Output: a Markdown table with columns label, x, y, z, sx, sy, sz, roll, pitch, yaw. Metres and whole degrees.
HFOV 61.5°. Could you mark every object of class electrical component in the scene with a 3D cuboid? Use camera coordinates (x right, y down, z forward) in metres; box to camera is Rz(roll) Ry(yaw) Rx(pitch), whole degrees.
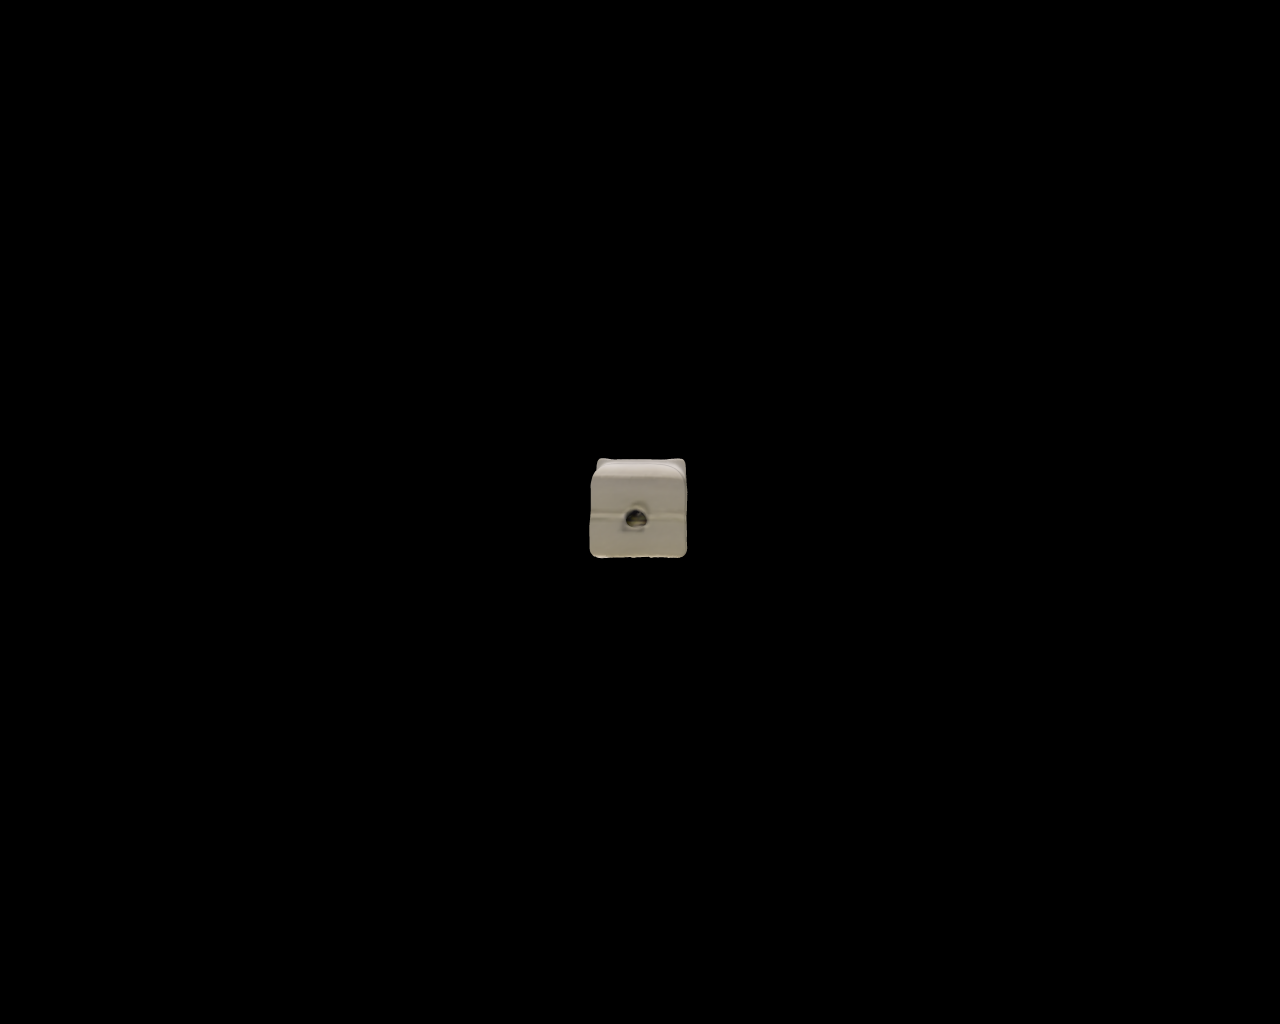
| label | x | y | z | sx | sy | sz | roll | pitch | yaw |
| --- | --- | --- | --- | --- | --- | --- | --- | --- | --- |
| electrical component | 0.001 | -0.003 | 0.650 | 0.054 | 0.059 | 0.095 | 0 | -2 | 4 |
